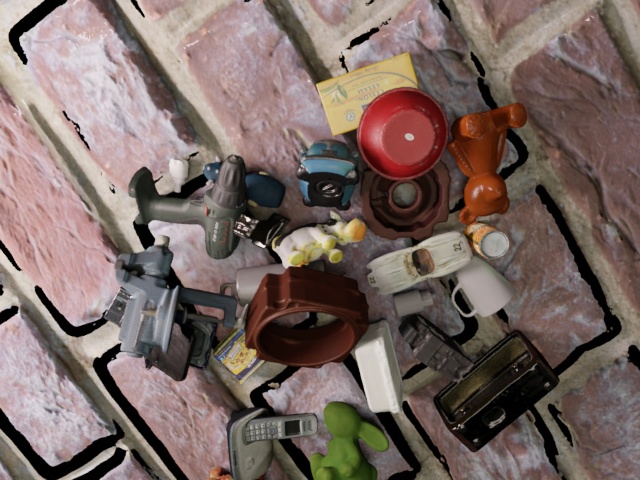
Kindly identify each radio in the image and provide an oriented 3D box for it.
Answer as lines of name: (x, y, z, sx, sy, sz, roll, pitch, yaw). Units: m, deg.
radio: (0.336, 0.290, 1.037, 0.073, 0.131, 0.229, 44, 100, -10)

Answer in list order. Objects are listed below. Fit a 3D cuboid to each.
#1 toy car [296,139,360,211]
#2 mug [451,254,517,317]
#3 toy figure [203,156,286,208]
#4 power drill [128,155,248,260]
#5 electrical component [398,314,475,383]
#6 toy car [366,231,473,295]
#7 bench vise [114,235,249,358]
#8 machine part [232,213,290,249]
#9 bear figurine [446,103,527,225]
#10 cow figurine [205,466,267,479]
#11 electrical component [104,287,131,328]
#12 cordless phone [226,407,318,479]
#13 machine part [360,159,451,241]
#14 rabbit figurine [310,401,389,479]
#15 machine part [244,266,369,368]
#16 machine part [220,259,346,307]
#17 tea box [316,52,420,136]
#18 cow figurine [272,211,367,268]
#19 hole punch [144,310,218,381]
toy car: (0.018, -0.125, 0.961, 0.109, 0.161, 0.103, 6, 63, 5)
mug: (0.298, 0.087, 1.025, 0.109, 0.081, 0.107, -38, 87, 14)
toy figure: (-0.142, -0.103, 0.996, 0.154, 0.064, 0.057, 20, 140, 1)
power drill: (-0.229, -0.073, 0.961, 0.207, 0.086, 0.231, 8, 134, 3)
electrical component: (0.215, 0.201, 1.028, 0.134, 0.115, 0.058, 35, 96, -7)
toy car: (0.182, 0.044, 1.004, 0.202, 0.056, 0.073, -22, 86, 18)
bench vise: (-0.249, 0.107, 0.962, 0.241, 0.128, 0.223, 12, 60, -12)
machine part: (-0.106, -0.019, 0.977, 0.084, 0.138, 0.039, -44, 71, 12)
bear figurine: (0.295, -0.128, 0.949, 0.120, 0.132, 0.195, -12, 96, -11)
cow figurine: (-0.144, 0.552, 1.127, 0.195, 0.085, 0.127, 5, 96, -3)
electrical component: (-0.370, 0.126, 1.018, 0.048, 0.119, 0.074, 30, 104, -6)
cordless phone: (-0.094, 0.412, 1.097, 0.184, 0.089, 0.146, -4, 102, -2)
machine part: (0.157, -0.084, 0.997, 0.179, 0.056, 0.179, 0, 103, 2)
rabbit figurine: (0.058, 0.410, 1.080, 0.159, 0.121, 0.170, -3, 87, -2)
machine part: (-0.026, 0.149, 0.980, 0.201, 0.087, 0.201, 15, 134, -16)
machine part: (-0.071, 0.082, 1.026, 0.243, 0.079, 0.079, -6, 102, 3)
tea box: (0.087, -0.257, 0.953, 0.170, 0.068, 0.098, -20, 102, 4)
cow figurine: (-0.001, -0.002, 0.998, 0.167, 0.098, 0.068, -26, 133, -14)
hole punch: (-0.273, 0.200, 1.060, 0.116, 0.092, 0.142, 23, 107, 25)
